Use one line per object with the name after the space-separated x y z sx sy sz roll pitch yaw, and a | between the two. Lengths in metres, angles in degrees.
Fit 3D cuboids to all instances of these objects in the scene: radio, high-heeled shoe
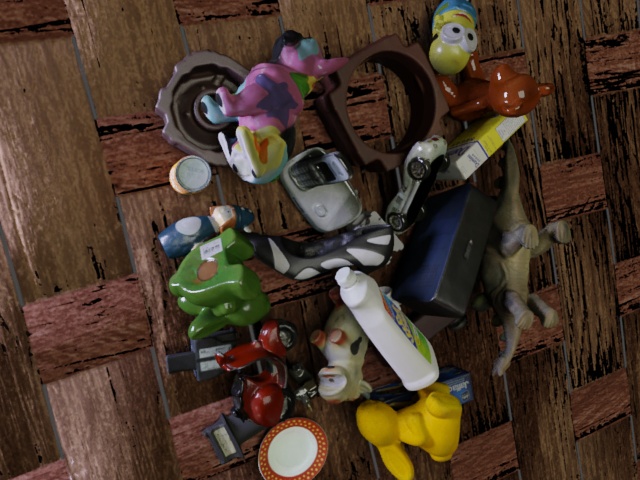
0.219 0.021 0.956 0.073 0.131 0.229 31 70 -21 | radio
-0.002 -0.003 0.889 0.249 0.086 0.145 25 101 -12 | high-heeled shoe

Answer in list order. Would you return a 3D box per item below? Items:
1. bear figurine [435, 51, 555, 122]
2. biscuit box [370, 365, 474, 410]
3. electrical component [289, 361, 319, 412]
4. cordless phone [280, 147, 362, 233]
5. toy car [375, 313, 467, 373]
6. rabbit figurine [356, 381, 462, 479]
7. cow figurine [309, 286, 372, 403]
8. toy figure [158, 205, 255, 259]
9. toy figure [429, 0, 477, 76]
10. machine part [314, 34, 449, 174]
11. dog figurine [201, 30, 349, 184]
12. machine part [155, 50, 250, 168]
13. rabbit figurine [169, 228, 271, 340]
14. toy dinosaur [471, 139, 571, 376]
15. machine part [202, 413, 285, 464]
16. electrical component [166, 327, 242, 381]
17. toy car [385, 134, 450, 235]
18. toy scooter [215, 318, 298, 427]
0.297 -0.271 0.947 0.120 0.196 0.131 -32 104 -13 | bear figurine
0.193 0.298 1.027 0.203 0.059 0.062 -12 99 -20 | biscuit box
-0.028 0.252 0.924 0.045 0.102 0.078 -41 81 -14 | electrical component
0.024 -0.084 0.865 0.089 0.184 0.146 -40 107 -18 | cordless phone
0.190 0.167 1.019 0.202 0.053 0.089 -36 100 -10 | toy car
0.146 0.323 0.936 0.173 0.122 0.162 5 104 -7 | rabbit figurine
0.046 0.188 0.922 0.127 0.086 0.195 49 46 -30 | cow figurine
-0.177 -0.018 0.857 0.154 0.058 0.064 -25 83 -15 | toy figure
0.236 -0.365 0.951 0.082 0.089 0.180 5 50 7 | toy figure
0.107 -0.233 0.937 0.201 0.087 0.200 -35 106 -16 | machine part
-0.051 -0.205 0.810 0.219 0.108 0.191 -30 102 -21 | dog figurine
-0.169 -0.203 0.849 0.179 0.056 0.179 -1 94 -21 | machine part
-0.145 0.094 0.845 0.159 0.121 0.170 -31 140 2 | rabbit figurine
0.344 0.010 0.986 0.105 0.199 0.471 13 82 -23 | toy dinosaur
-0.124 0.318 0.921 0.139 0.039 0.084 -30 96 -14 | machine part
-0.191 0.190 0.878 0.119 0.048 0.074 -10 98 -20 | electrical component
0.166 -0.090 0.939 0.073 0.056 0.201 -26 147 -38 | toy car
-0.105 0.216 0.853 0.135 0.075 0.183 -1 100 -35 | toy scooter
